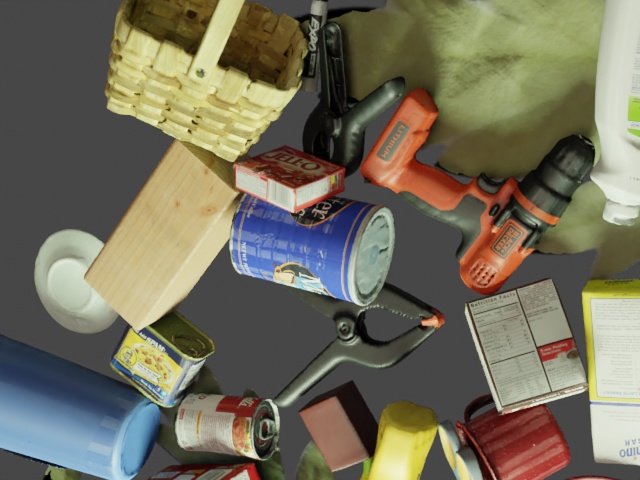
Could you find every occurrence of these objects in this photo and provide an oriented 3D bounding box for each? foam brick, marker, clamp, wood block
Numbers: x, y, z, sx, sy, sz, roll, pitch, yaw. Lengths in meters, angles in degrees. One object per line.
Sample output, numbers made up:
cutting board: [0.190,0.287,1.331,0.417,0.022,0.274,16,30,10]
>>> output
foam brick: [0.025,0.201,1.154,0.051,0.052,0.078,-30,89,27]
marker: [-0.004,-0.211,1.085,0.020,0.020,0.121,15,108,20]
clamp: [0.028,-0.118,1.063,0.120,0.039,0.171,43,133,43]
clamp: [0.025,0.083,1.133,0.210,0.036,0.164,-14,90,23]
wood block: [-0.156,-0.013,1.161,0.090,0.090,0.206,42,115,9]

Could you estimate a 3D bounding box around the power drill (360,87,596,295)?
power drill: [0.147,-0.065,1.033,0.188,0.057,0.185,39,112,12]

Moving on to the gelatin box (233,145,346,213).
gelatin box: [-0.031,-0.063,1.065,0.089,0.073,0.030,25,126,39]

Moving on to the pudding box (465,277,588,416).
pudding box: [0.198,0.102,1.026,0.090,0.039,0.113,-17,69,3]

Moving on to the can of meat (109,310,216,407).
can of meat: [-0.183,0.131,1.226,0.102,0.057,0.084,37,116,12]

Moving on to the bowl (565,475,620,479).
bowl: [0.284,0.300,1.061,0.162,0.055,0.162,6,105,22]

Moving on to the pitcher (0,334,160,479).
pitcher: [-0.318,0.209,1.273,0.243,0.149,0.145,15,85,16]

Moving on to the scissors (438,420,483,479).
scissors: [0.151,0.260,1.101,0.016,0.202,0.096,-20,50,-7]

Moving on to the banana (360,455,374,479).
banana: [0.004,0.313,1.201,0.198,0.037,0.070,-37,66,25]

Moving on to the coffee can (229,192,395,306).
coffee can: [-0.007,0.001,1.089,0.140,0.102,0.103,13,107,23]

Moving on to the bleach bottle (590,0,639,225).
bleach bottle: [0.284,-0.136,0.943,0.102,0.068,0.251,6,108,-7]

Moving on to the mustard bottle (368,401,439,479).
mustard bottle: [0.072,0.269,1.111,0.058,0.096,0.192,16,99,12]

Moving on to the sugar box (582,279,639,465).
sugar box: [0.305,0.127,1.018,0.093,0.048,0.176,-1,106,24]

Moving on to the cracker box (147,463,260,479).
cracker box: [-0.109,0.364,1.220,0.165,0.071,0.214,-15,97,46]

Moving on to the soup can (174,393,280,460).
soup can: [-0.105,0.209,1.204,0.102,0.068,0.068,1,103,24]

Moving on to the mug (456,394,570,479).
mug: [0.187,0.196,1.059,0.081,0.117,0.093,-27,126,-6]
